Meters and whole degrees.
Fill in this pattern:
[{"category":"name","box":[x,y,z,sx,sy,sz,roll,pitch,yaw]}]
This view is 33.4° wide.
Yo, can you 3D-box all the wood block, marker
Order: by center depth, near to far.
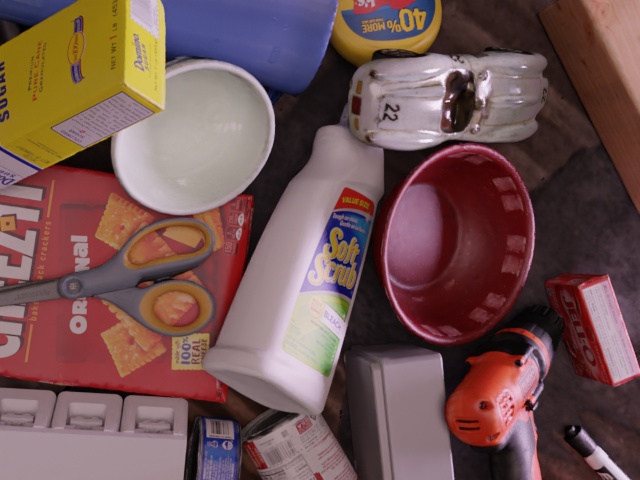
[{"category":"wood block","box":[0.278,-0.126,0.888,0.090,0.090,0.206,-29,94,-9]},{"category":"marker","box":[0.254,0.204,0.918,0.020,0.020,0.121,-44,96,-7]}]

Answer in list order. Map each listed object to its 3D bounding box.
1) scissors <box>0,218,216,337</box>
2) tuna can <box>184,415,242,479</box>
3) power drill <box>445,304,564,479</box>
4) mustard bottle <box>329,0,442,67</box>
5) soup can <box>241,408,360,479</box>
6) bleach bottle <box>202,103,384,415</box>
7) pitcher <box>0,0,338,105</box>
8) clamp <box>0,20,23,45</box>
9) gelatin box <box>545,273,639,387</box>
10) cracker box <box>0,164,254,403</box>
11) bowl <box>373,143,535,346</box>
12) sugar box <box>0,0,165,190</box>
[{"category":"scissors","box":[-0.164,0.048,0.777,0.201,0.016,0.096,-24,93,-7]},{"category":"tuna can","box":[-0.084,0.180,0.828,0.033,0.086,0.086,7,89,-11]},{"category":"power drill","box":[0.167,0.162,0.857,0.184,0.057,0.187,-35,113,-51]},{"category":"mustard bottle","box":[0.048,-0.198,0.865,0.096,0.058,0.191,-9,92,-14]},{"category":"soup can","box":[-0.012,0.183,0.849,0.068,0.068,0.102,-30,95,-9]},{"category":"bleach bottle","box":[-0.005,0.001,0.824,0.102,0.068,0.250,41,60,-46]},{"category":"pitcher","box":[-0.116,-0.184,0.790,0.242,0.145,0.149,9,82,-17]},{"category":"clamp","box":[-0.240,-0.236,0.826,0.210,0.036,0.164,45,82,-11]},{"category":"gelatin box","box":[0.225,0.072,0.886,0.030,0.073,0.089,-21,93,-9]},{"category":"cracker box","box":[-0.166,0.030,0.821,0.213,0.072,0.164,9,88,-9]},{"category":"bowl","box":[0.097,0.001,0.857,0.161,0.055,0.162,-7,102,-34]},{"category":"sugar box","box":[-0.184,-0.102,0.725,0.176,0.048,0.093,-20,58,26]}]
